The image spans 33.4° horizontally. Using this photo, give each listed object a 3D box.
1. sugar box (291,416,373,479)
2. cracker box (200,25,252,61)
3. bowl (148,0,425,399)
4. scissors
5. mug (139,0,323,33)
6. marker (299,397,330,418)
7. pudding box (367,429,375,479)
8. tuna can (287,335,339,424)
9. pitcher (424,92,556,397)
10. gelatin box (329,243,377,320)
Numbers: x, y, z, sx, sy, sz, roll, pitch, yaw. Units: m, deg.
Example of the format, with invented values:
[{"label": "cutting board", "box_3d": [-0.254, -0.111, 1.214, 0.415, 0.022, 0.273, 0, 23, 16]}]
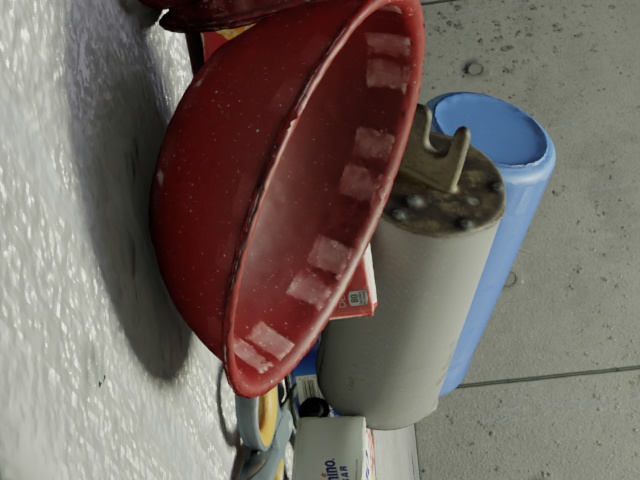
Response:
[{"label": "sugar box", "box_3d": [0.014, 0.194, 0.624, 0.093, 0.048, 0.176, -85, 172, -49]}, {"label": "cracker box", "box_3d": [-0.028, -0.153, 0.559, 0.164, 0.072, 0.214, -78, 161, -69]}, {"label": "bowl", "box_3d": [-0.017, -0.025, 0.401, 0.162, 0.055, 0.162, -58, 163, -31]}, {"label": "scissors", "box_3d": [-0.025, 0.083, 0.556, 0.201, 0.016, 0.096, -79, 167, -70]}, {"label": "mug", "box_3d": [-0.038, -0.131, 0.417, 0.117, 0.093, 0.081, -37, 122, -40]}, {"label": "marker", "box_3d": [0.000, 0.128, 0.677, 0.121, 0.020, 0.020, 85, 2, -60]}, {"label": "pudding box", "box_3d": [0.019, 0.143, 0.802, 0.090, 0.039, 0.113, -86, 168, -56]}, {"label": "tuna can", "box_3d": [-0.001, 0.084, 0.710, 0.086, 0.034, 0.086, -7, 90, -84]}, {"label": "pitcher", "box_3d": [0.089, 0.010, 0.854, 0.149, 0.145, 0.243, -91, -165, -48]}, {"label": "gelatin box", "box_3d": [-0.015, -0.006, 0.492, 0.030, 0.073, 0.089, -4, 88, -83]}]
